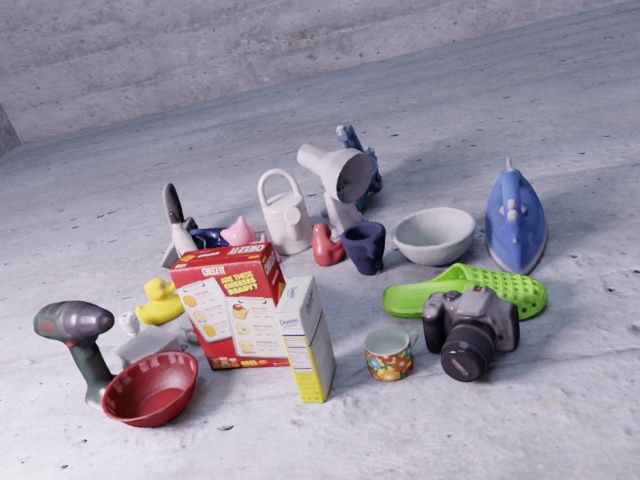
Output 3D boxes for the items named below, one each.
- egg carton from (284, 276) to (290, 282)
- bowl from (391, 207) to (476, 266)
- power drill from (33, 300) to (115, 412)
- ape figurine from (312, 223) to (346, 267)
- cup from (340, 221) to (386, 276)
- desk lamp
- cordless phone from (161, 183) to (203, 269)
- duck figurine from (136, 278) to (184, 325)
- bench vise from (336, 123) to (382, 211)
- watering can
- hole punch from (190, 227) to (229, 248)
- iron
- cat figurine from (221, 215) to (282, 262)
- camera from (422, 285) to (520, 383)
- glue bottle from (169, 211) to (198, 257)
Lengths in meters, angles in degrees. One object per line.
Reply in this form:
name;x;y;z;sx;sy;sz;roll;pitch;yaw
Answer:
egg carton;-0.086;0.118;1.090;0.149;0.069;0.107;14;39;44
bowl;0.229;0.004;1.136;0.167;0.075;0.167;-12;27;7
power drill;-0.383;0.187;0.962;0.228;0.209;0.076;5;34;36
ape figurine;0.011;0.004;1.231;0.077;0.092;0.076;13;38;43
cup;0.097;0.027;1.138;0.092;0.095;0.117;-19;27;-6
desk lamp;0.030;-0.118;1.321;0.118;0.214;0.202;-33;32;-31
cordless phone;-0.361;-0.035;1.402;0.094;0.185;0.147;-13;27;5
duck figurine;-0.339;0.123;1.199;0.105;0.086;0.077;-23;28;-14
bench vise;0.083;-0.203;1.449;0.121;0.220;0.207;-11;27;9
watering can;-0.077;-0.070;1.307;0.101;0.194;0.172;-32;31;-29
hole punch;-0.246;-0.004;1.386;0.108;0.091;0.101;6;34;37
iron;0.369;-0.051;1.092;0.118;0.142;0.258;-6;28;18
cat figurine;-0.160;0.003;1.296;0.127;0.118;0.067;9;36;40
camera;0.213;0.137;0.860;0.142;0.101;0.137;3;32;32
glue bottle;-0.306;0.012;1.296;0.037;0.173;0.077;-31;30;-27
